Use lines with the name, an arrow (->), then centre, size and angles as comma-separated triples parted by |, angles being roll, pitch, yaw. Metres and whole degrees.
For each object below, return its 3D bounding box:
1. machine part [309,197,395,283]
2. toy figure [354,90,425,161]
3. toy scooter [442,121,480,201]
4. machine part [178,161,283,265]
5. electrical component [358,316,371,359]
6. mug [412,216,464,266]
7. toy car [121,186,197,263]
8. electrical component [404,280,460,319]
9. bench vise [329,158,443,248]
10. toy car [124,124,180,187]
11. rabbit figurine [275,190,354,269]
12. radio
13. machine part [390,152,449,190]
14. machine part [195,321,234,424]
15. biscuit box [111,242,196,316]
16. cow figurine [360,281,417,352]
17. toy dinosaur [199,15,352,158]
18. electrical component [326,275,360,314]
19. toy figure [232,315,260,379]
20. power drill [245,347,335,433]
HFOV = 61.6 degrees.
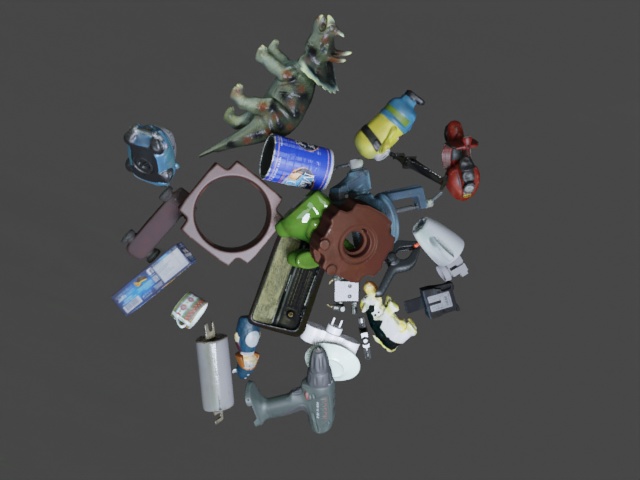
machine part -> 0.070, 0.002, 1.112 | 0.179, 0.056, 0.179 | -7, 109, -20
toy figure -> 0.155, -0.260, 1.216 | 0.089, 0.082, 0.180 | 41, 102, 16
toy scooter -> 0.317, -0.176, 1.193 | 0.075, 0.135, 0.183 | -10, 96, 0
machine part -> -0.200, -0.061, 1.217 | 0.201, 0.087, 0.201 | 39, 86, -13
electrical component -> 0.105, 0.229, 1.264 | 0.021, 0.063, 0.094 | -9, 94, 2
mug -> 0.261, 0.004, 1.212 | 0.107, 0.110, 0.081 | 39, 114, -14
toy car -> -0.374, -0.038, 1.255 | 0.089, 0.053, 0.202 | 40, 94, -18
electrical component -> 0.260, 0.144, 1.263 | 0.119, 0.048, 0.074 | -13, 94, 0
bench vise -> 0.145, -0.085, 1.216 | 0.241, 0.129, 0.223 | -13, 86, -19
toy car -> -0.375, -0.205, 1.213 | 0.109, 0.161, 0.103 | 16, 50, 6
rabbit figurine -> -0.002, -0.004, 1.159 | 0.159, 0.121, 0.170 | -45, 100, -12
radio -> -0.067, 0.101, 1.231 | 0.131, 0.073, 0.229 | 20, 84, -1
machine part -> 0.226, -0.160, 1.208 | 0.139, 0.084, 0.039 | 34, 103, 20
machine part -> -0.248, 0.312, 1.270 | 0.079, 0.079, 0.243 | -6, 95, 1
biscuit box -> -0.390, 0.091, 1.261 | 0.203, 0.063, 0.059 | -38, 94, 4
cow figurine -> 0.143, 0.178, 1.260 | 0.098, 0.068, 0.167 | -42, 92, 10
toy dinosaur -> -0.090, -0.310, 1.203 | 0.192, 0.131, 0.404 | 33, 101, -1
electrical component -> 0.056, 0.124, 1.265 | 0.078, 0.045, 0.102 | 7, 95, 2
toy figure -> -0.174, 0.256, 1.272 | 0.064, 0.058, 0.154 | 2, 94, -10
power drill -> -0.066, 0.353, 1.251 | 0.207, 0.086, 0.231 | -12, 115, 1
